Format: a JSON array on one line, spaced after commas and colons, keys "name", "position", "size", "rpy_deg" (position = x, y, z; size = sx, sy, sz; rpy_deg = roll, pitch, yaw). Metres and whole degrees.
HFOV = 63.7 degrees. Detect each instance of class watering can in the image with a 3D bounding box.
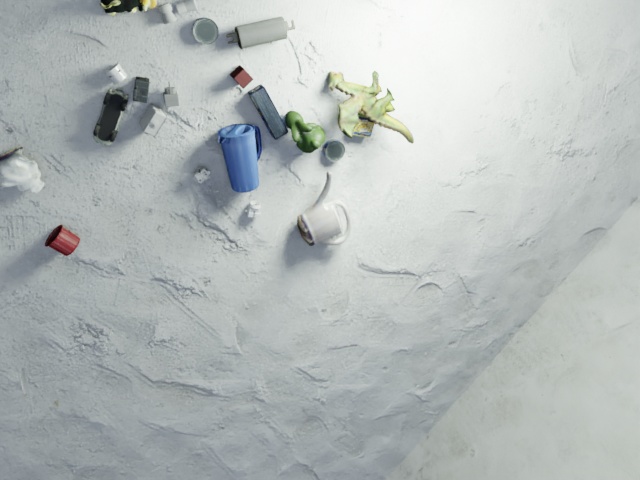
[{"name": "watering can", "position": [0.007, -0.108, 2.138], "size": [0.225, 0.340, 0.106], "rpy_deg": [-24, 32, -6]}]

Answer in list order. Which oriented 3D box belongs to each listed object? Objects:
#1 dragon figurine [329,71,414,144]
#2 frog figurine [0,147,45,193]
[{"name": "dragon figurine", "position": [0.175, -0.485, 1.972], "size": [0.243, 0.407, 0.123], "rpy_deg": [-36, 11, -6]}, {"name": "frog figurine", "position": [-1.003, -0.216, 1.712], "size": [0.139, 0.157, 0.123], "rpy_deg": [-38, 22, -21]}]
